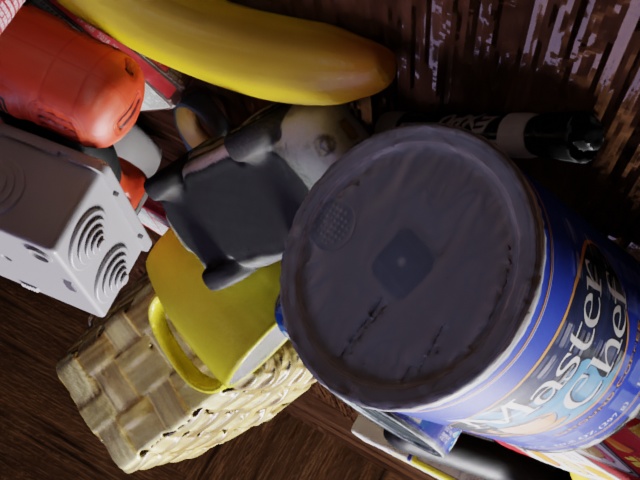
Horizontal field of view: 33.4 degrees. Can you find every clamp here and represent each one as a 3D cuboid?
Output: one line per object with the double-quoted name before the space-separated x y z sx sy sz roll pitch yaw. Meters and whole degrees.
"clamp" 0.153 0.173 0.803 0.210 0.036 0.164 34 -158 25

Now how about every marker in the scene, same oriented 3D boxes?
"marker" 0.063 -0.042 0.419 0.020 0.020 0.121 37 166 -30

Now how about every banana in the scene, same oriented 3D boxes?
"banana" -0.058 -0.095 0.445 0.198 0.037 0.069 28 168 11

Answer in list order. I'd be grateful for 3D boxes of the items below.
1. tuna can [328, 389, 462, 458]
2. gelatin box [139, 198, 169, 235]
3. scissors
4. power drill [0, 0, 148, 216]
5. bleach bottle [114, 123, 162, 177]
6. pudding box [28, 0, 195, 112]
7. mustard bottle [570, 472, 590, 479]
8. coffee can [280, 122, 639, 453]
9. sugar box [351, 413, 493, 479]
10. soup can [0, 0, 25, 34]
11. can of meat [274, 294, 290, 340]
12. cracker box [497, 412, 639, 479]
"tuna can" 0.046 0.093 0.633 0.086 0.033 0.086 31 169 7
"gelatin box" -0.132 -0.026 0.903 0.073 0.030 0.089 29 167 12
"scissors" -0.082 -0.056 0.667 0.202 0.016 0.096 21 147 56
"power drill" -0.166 -0.071 0.549 0.184 0.057 0.188 27 163 10
"bleach bottle" -0.208 -0.112 0.670 0.103 0.068 0.250 18 161 40
"pudding box" -0.120 -0.106 0.546 0.090 0.039 0.114 40 161 -28
"mustard bottle" 0.269 0.179 0.719 0.192 0.058 0.096 22 174 30
"coffee can" 0.065 0.026 0.421 0.103 0.103 0.140 20 177 38
"sugar box" 0.124 0.167 0.925 0.176 0.093 0.048 22 167 35
"soup can" -0.130 -0.114 0.384 0.068 0.102 0.068 29 168 7
"can of meat" 0.027 0.017 0.548 0.057 0.102 0.084 35 169 -17
"cracker box" 0.132 0.075 0.600 0.164 0.072 0.214 38 167 -26
